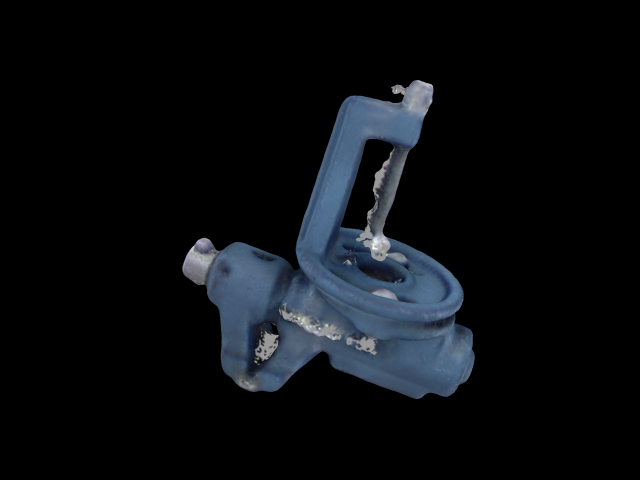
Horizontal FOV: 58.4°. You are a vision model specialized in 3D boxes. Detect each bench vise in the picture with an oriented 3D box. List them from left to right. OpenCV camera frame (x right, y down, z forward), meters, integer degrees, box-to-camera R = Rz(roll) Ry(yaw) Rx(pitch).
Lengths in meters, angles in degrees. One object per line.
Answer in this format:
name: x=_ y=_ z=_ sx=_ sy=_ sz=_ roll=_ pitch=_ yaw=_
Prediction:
bench vise: x=0.005 y=0.005 z=0.389 sx=0.207 sy=0.220 sz=0.121 roll=-2 pitch=19 yaw=-5
